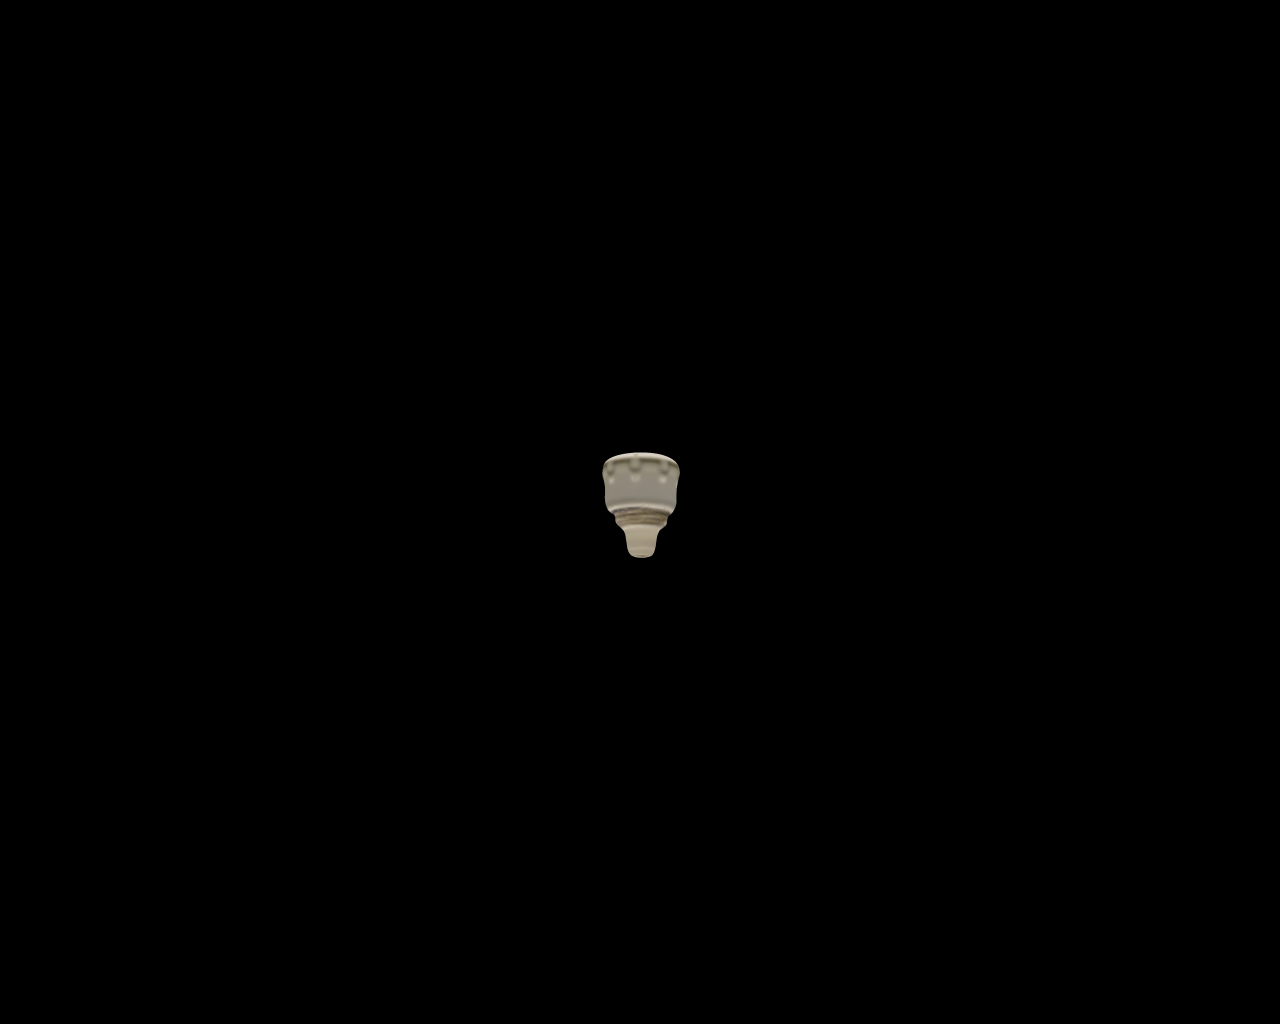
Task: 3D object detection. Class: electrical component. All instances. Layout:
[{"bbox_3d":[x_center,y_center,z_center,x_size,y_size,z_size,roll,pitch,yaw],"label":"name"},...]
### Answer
[{"bbox_3d":[0.001,-0.003,0.650,0.048,0.062,0.048,0,-11,0],"label":"electrical component"}]
